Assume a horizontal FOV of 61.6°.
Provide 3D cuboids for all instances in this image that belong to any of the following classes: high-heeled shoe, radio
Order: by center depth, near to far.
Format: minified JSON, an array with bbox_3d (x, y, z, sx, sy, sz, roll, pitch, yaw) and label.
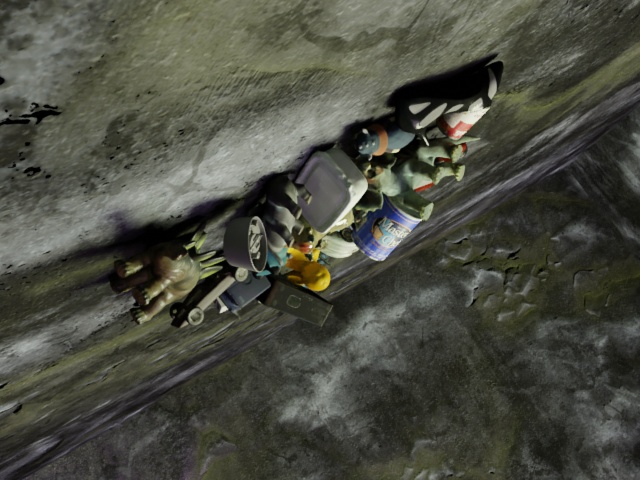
[{"bbox_3d":[0.236,-0.281,0.985,0.249,0.086,0.145,-48,137,-6],"label":"high-heeled shoe"},{"bbox_3d":[-0.083,0.148,1.412,0.229,0.131,0.073,27,90,-39],"label":"radio"}]

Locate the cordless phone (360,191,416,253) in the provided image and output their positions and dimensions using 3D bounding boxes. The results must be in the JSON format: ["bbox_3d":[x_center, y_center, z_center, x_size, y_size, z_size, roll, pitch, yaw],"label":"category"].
[{"bbox_3d":[0.168,-0.055,1.400,0.146,0.089,0.184,-17,126,-45],"label":"cordless phone"}]

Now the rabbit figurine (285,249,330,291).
[{"bbox_3d":[-0.042,0.059,1.349,0.122,0.173,0.162,-29,164,-26],"label":"rabbit figurine"}]

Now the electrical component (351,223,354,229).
[{"bbox_3d":[0.107,-0.060,1.464,0.048,0.075,0.119,-35,170,13],"label":"electrical component"}]

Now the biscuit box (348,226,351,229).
[{"bbox_3d":[0.035,-0.043,1.383,0.059,0.063,0.202,-31,167,4],"label":"biscuit box"}]

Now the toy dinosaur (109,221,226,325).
[{"bbox_3d":[-0.276,0.066,0.998,0.198,0.105,0.471,-29,179,-27],"label":"toy dinosaur"}]

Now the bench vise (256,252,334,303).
[{"bbox_3d":[-0.083,0.104,1.563,0.241,0.129,0.223,-29,165,-26],"label":"bench vise"}]

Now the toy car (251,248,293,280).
[{"bbox_3d":[-0.116,0.018,1.191,0.103,0.109,0.161,-44,-176,-28],"label":"toy car"}]

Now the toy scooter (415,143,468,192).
[{"bbox_3d":[0.286,-0.193,1.360,0.184,0.075,0.135,-39,165,21],"label":"toy scooter"}]

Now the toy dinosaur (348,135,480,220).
[{"bbox_3d":[0.191,-0.160,1.149,0.405,0.192,0.131,-37,143,-48],"label":"toy dinosaur"}]

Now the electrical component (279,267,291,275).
[{"bbox_3d":[-0.094,0.067,1.465,0.063,0.093,0.021,-25,-157,-23],"label":"electrical component"}]

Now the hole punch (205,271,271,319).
[{"bbox_3d":[-0.192,0.100,1.273,0.092,0.142,0.116,-34,-179,20],"label":"hole punch"}]

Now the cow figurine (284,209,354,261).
[{"bbox_3d":[-0.011,-0.032,1.147,0.195,0.127,0.085,-24,139,-32],"label":"cow figurine"}]

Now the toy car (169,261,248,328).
[{"bbox_3d":[-0.241,0.109,1.150,0.089,0.053,0.202,8,-137,47],"label":"toy car"}]

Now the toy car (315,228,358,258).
[{"bbox_3d":[-0.003,-0.004,1.258,0.202,0.056,0.073,15,147,-13],"label":"toy car"}]

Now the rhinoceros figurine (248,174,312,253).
[{"bbox_3d":[-0.088,-0.037,1.023,0.190,0.112,0.073,-62,180,43],"label":"rhinoceros figurine"}]

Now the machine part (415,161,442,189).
[{"bbox_3d":[0.180,-0.144,1.257,0.243,0.079,0.079,-20,165,-16],"label":"machine part"}]

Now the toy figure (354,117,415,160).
[{"bbox_3d":[0.116,-0.188,1.004,0.154,0.064,0.058,-23,173,-37],"label":"toy figure"}]
